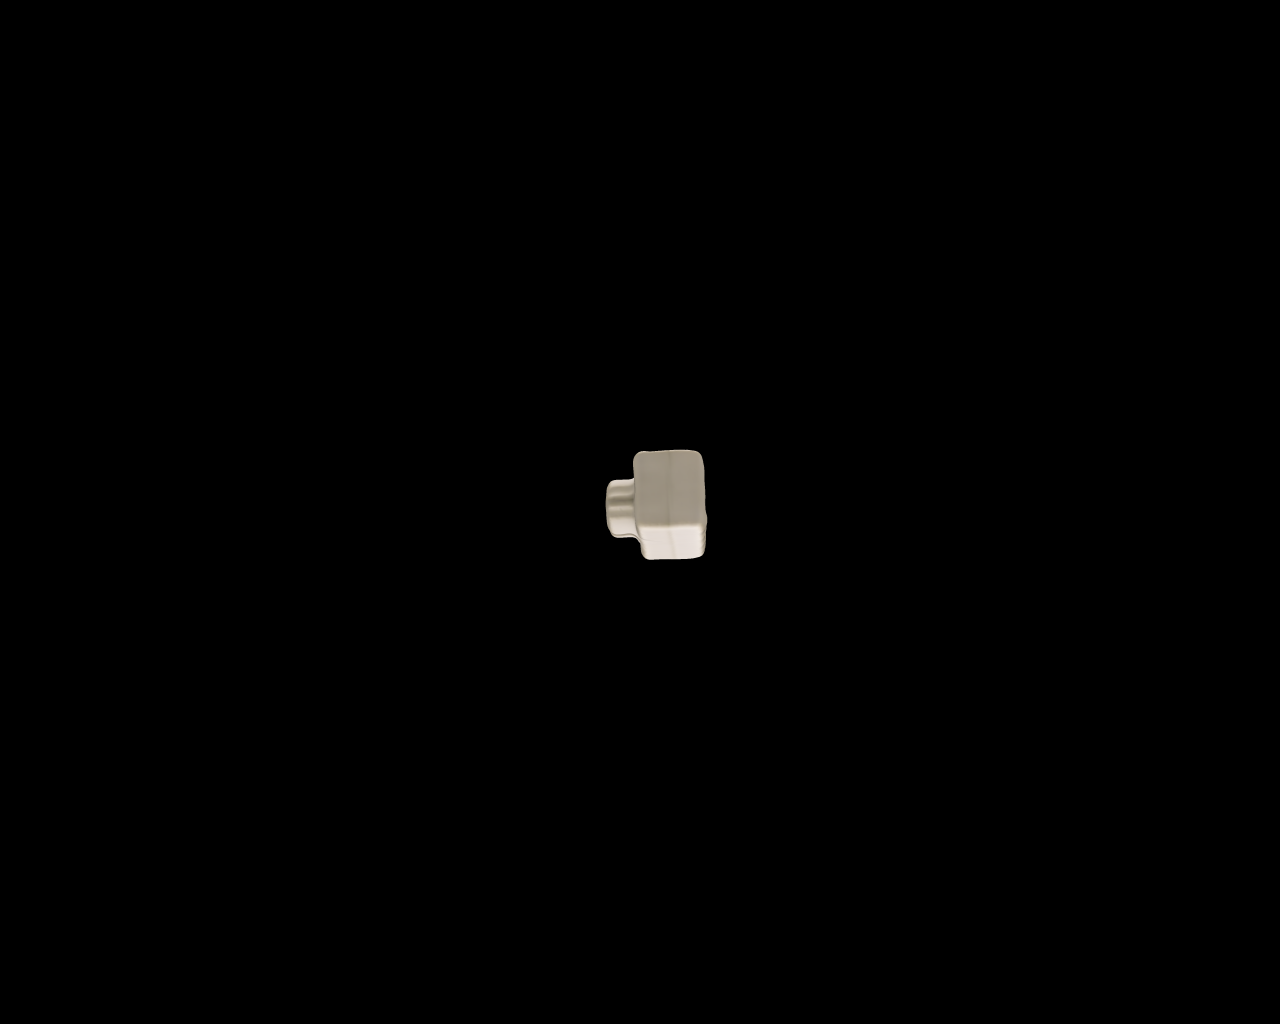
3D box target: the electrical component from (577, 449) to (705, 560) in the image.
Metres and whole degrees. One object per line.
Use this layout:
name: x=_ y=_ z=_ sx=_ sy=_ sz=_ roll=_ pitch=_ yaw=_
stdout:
electrical component: x=0.001 y=-0.003 z=0.650 sx=0.076 sy=0.047 sz=0.083 roll=-1 pitch=-15 yaw=4
